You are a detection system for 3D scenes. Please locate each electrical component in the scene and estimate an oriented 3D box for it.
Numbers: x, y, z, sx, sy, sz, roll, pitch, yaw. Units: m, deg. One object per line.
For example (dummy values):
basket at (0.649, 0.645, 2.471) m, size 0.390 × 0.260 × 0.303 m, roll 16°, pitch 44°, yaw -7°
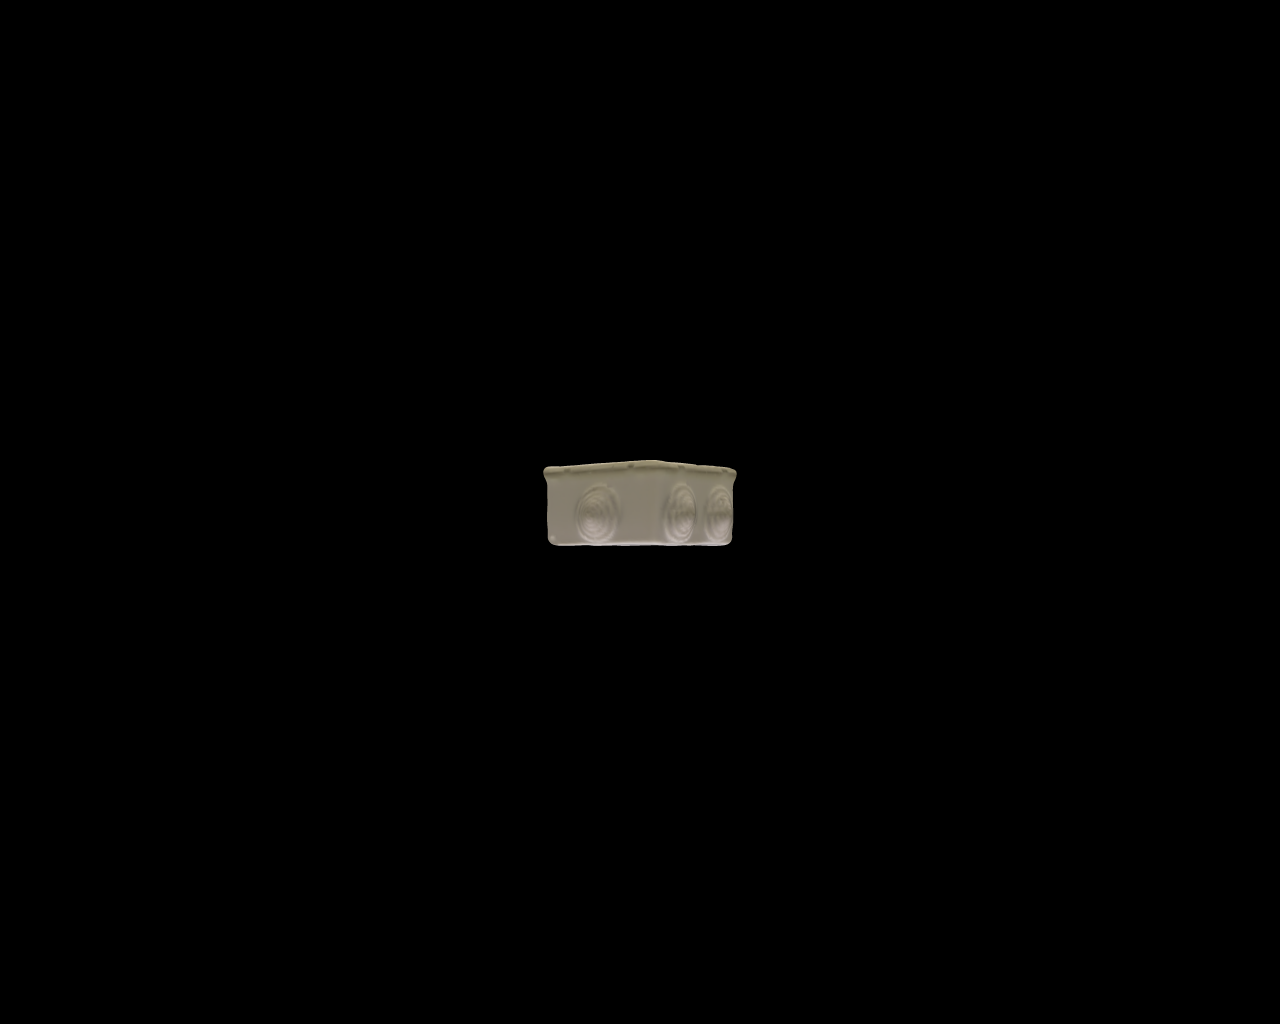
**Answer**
electrical component at (0.001, -0.003, 0.650) m, size 0.100 × 0.048 × 0.100 m, roll -2°, pitch -3°, yaw 36°
